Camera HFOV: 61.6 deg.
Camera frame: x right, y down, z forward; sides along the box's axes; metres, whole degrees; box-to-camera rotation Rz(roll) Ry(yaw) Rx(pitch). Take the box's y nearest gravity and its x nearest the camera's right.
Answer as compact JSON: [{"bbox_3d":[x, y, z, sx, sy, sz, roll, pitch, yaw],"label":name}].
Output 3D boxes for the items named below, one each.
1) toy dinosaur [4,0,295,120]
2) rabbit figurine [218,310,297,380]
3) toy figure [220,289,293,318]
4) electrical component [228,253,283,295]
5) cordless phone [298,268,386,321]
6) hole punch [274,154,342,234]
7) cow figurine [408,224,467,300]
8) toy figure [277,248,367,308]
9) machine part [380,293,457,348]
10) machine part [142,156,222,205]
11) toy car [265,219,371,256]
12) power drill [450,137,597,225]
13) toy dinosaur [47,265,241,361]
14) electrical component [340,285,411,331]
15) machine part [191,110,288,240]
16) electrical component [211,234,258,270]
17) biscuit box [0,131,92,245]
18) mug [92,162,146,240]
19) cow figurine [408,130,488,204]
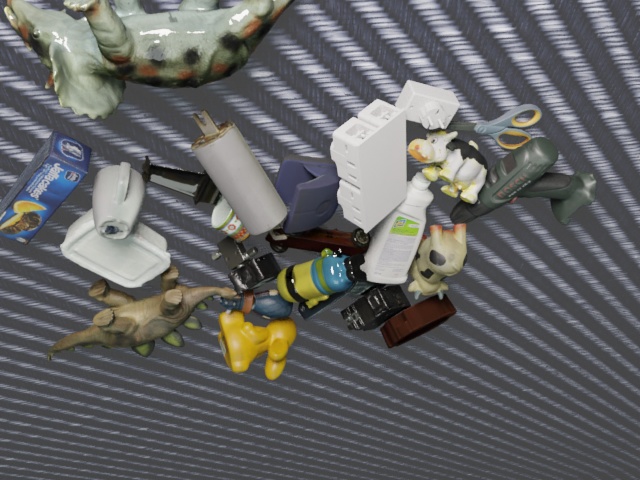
[{"bbox_3d":[-0.174,-0.248,0.663,0.405,0.131,0.192,-6,151,-13],"label":"toy dinosaur"},{"bbox_3d":[-0.125,0.217,1.180,0.173,0.163,0.121,-11,130,-28],"label":"rabbit figurine"},{"bbox_3d":[-0.135,0.132,1.131,0.154,0.064,0.058,11,172,-17],"label":"toy figure"},{"bbox_3d":[-0.116,0.062,1.059,0.075,0.048,0.119,-33,174,27],"label":"electrical component"},{"bbox_3d":[0.048,0.110,1.143,0.146,0.089,0.184,-38,151,27],"label":"cordless phone"},{"bbox_3d":[-0.013,-0.074,0.909,0.116,0.092,0.142,1,134,-19],"label":"hole punch"},{"bbox_3d":[0.229,0.048,1.062,0.085,0.127,0.195,1,166,-9],"label":"cow figurine"},{"bbox_3d":[-0.002,0.068,1.013,0.180,0.082,0.089,-19,140,39],"label":"toy figure"},{"bbox_3d":[0.220,0.182,1.217,0.179,0.056,0.179,-25,162,-9],"label":"machine part"},{"bbox_3d":[-0.220,-0.097,0.873,0.139,0.039,0.084,16,137,-30],"label":"machine part"},{"bbox_3d":[-0.002,-0.003,1.014,0.202,0.053,0.089,10,154,-21],"label":"toy car"},{"bbox_3d":[0.381,-0.087,0.993,0.207,0.086,0.232,14,141,-16],"label":"power drill"},{"bbox_3d":[-0.377,0.166,1.085,0.472,0.105,0.198,-13,142,9],"label":"toy dinosaur"},{"bbox_3d":[0.129,0.150,1.181,0.115,0.058,0.134,-37,157,31],"label":"electrical component"},{"bbox_3d":[-0.123,-0.093,0.833,0.079,0.079,0.243,-24,120,14],"label":"machine part"},{"bbox_3d":[-0.160,0.024,1.001,0.094,0.063,0.021,-32,168,23],"label":"electrical component"},{"bbox_3d":[-0.432,-0.077,0.829,0.202,0.063,0.059,-38,133,27],"label":"biscuit box"},{"bbox_3d":[-0.313,-0.060,0.840,0.081,0.107,0.109,15,135,-28],"label":"mug"},{"bbox_3d":[0.220,-0.138,0.894,0.167,0.068,0.098,33,87,-40],"label":"cow figurine"}]
